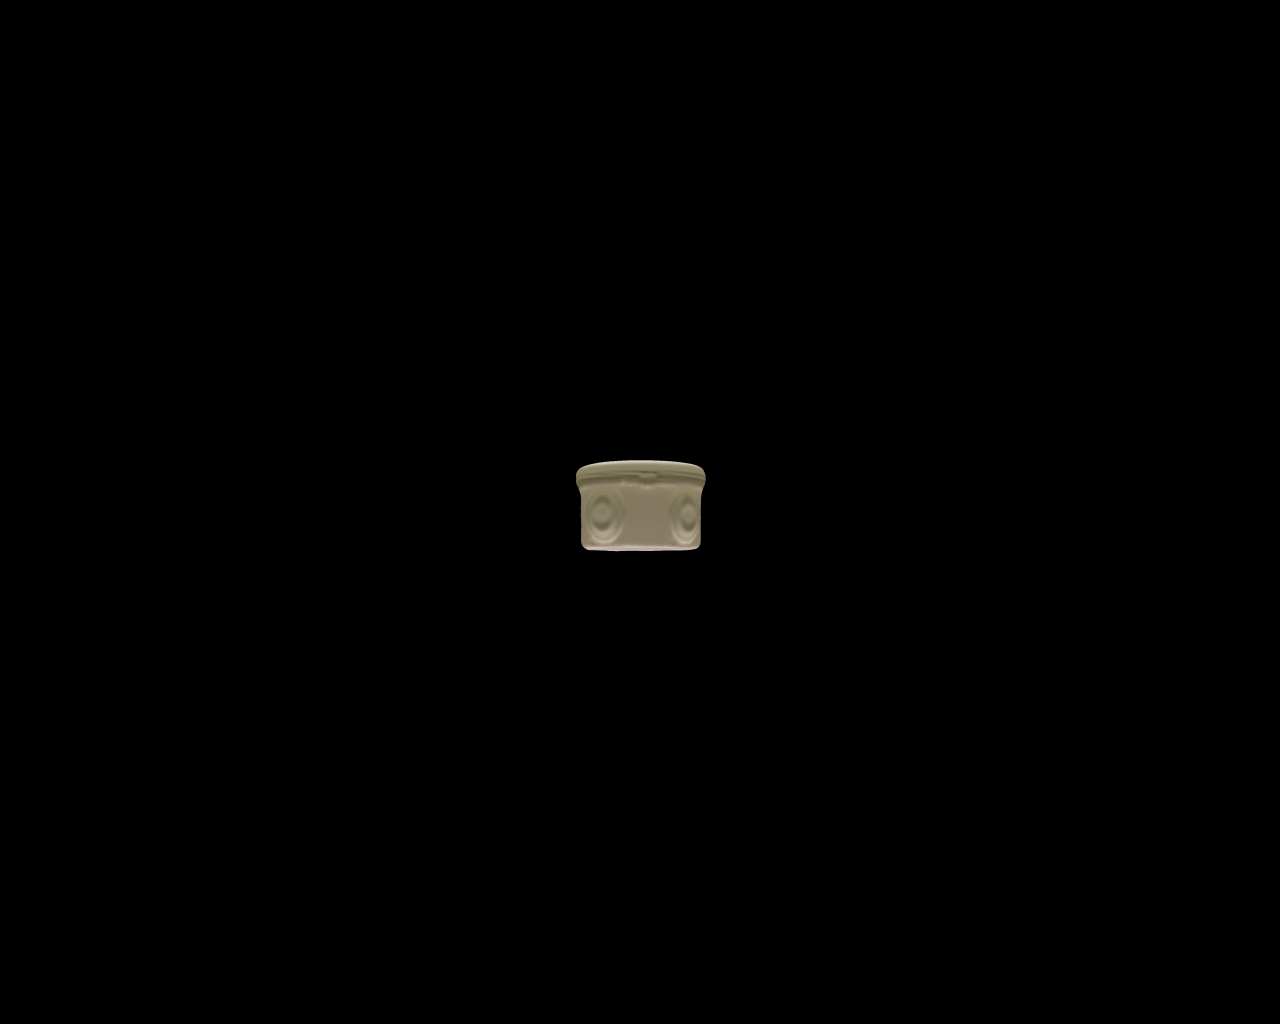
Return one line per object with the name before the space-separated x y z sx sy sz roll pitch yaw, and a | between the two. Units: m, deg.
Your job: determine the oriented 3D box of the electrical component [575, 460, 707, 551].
electrical component | 0.001 -0.003 0.650 0.080 0.051 0.080 0 -4 0
